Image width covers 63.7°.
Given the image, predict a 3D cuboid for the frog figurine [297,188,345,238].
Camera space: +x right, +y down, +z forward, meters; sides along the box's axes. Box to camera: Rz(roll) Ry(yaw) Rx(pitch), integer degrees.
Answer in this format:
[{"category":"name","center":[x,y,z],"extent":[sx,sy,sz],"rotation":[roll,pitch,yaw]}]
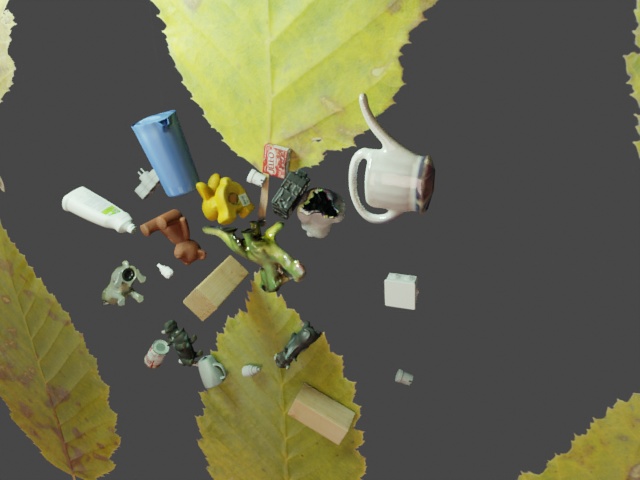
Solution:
[{"category":"frog figurine","center":[0.004,-0.074,1.466],"extent":[0.137,0.125,0.156],"rotation":[-7,-23,2]}]

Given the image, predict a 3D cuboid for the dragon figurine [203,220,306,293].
[{"category":"dragon figurine","center":[-0.196,0.060,1.588],"extent":[0.410,0.240,0.124],"rotation":[1,23,42]}]

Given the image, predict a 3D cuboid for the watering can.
[{"category":"watering can","center":[0.182,-0.192,1.312],"extent":[0.225,0.341,0.106],"rotation":[9,28,17]}]
